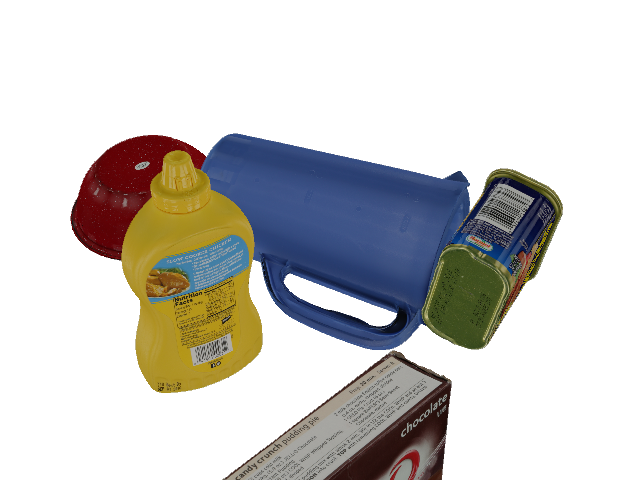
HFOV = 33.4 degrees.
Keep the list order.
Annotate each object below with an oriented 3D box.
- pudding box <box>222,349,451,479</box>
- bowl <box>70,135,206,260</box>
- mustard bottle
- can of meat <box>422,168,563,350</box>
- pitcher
[{"bbox_3d":[0.009,0.114,0.469,0.039,0.090,0.113,27,43,32],"label":"pudding box"},{"bbox_3d":[-0.167,-0.053,1.029,0.162,0.055,0.162,-4,42,3],"label":"bowl"},{"bbox_3d":[-0.094,0.020,0.772,0.096,0.192,0.058,-19,41,-21],"label":"mustard bottle"},{"bbox_3d":[0.116,0.016,0.736,0.057,0.102,0.083,28,53,15],"label":"can of meat"},{"bbox_3d":[0.006,-0.009,0.973,0.243,0.145,0.149,16,21,17],"label":"pitcher"}]
